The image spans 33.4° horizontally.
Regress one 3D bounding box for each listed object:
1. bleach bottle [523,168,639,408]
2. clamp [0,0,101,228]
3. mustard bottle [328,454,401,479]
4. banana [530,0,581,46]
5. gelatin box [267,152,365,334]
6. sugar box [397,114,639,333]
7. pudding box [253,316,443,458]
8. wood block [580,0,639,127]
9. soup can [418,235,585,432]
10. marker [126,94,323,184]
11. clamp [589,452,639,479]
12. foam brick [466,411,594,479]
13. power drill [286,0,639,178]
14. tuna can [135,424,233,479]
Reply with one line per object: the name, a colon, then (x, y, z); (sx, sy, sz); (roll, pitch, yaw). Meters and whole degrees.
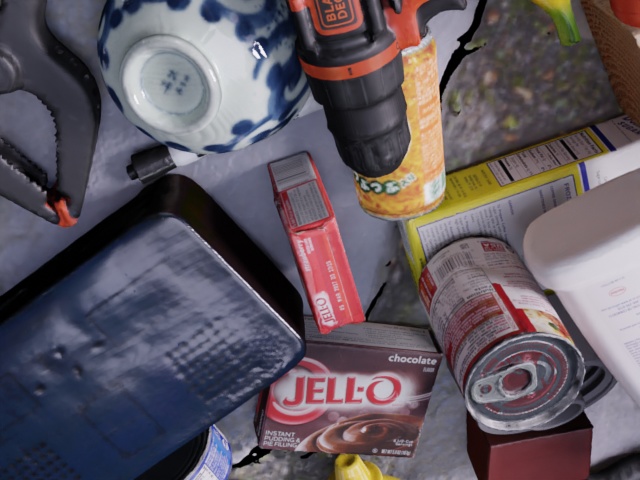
bleach bottle: (0.222, 0.077, 0.638); (0.103, 0.068, 0.250); (-27, 115, 17)
clamp: (-0.187, -0.095, 0.568); (0.164, 0.036, 0.210); (-14, 122, -2)
mustard bottle: (0.042, 0.231, 0.793); (0.096, 0.058, 0.191); (-17, 121, 0)
banana: (0.053, -0.152, 0.570); (0.197, 0.037, 0.069); (7, 94, -6)
gelatin box: (-0.004, 0.001, 0.629); (0.030, 0.089, 0.073); (-17, 122, -1)
sugar box: (0.141, -0.012, 0.675); (0.176, 0.048, 0.093); (-19, 123, -2)
pudding box: (0.017, 0.099, 0.721); (0.113, 0.039, 0.090); (5, 120, -13)
wood block: (0.265, -0.140, 0.597); (0.206, 0.090, 0.090); (-27, 121, 6)
soup can: (0.101, 0.051, 0.615); (0.068, 0.102, 0.068); (-6, 124, -9)
marker: (-0.057, -0.062, 0.623); (0.121, 0.020, 0.020); (-23, 122, 3)
clamp: (0.218, 0.215, 0.828); (0.171, 0.039, 0.120); (-2, 122, -10)
foam brick: (0.148, 0.144, 0.765); (0.078, 0.053, 0.051); (-10, 122, -7)
power drill: (0.077, -0.120, 0.514); (0.188, 0.057, 0.184); (-12, 129, 8)
tuna can: (-0.101, 0.150, 0.702); (0.086, 0.086, 0.033); (-29, 123, 7)
